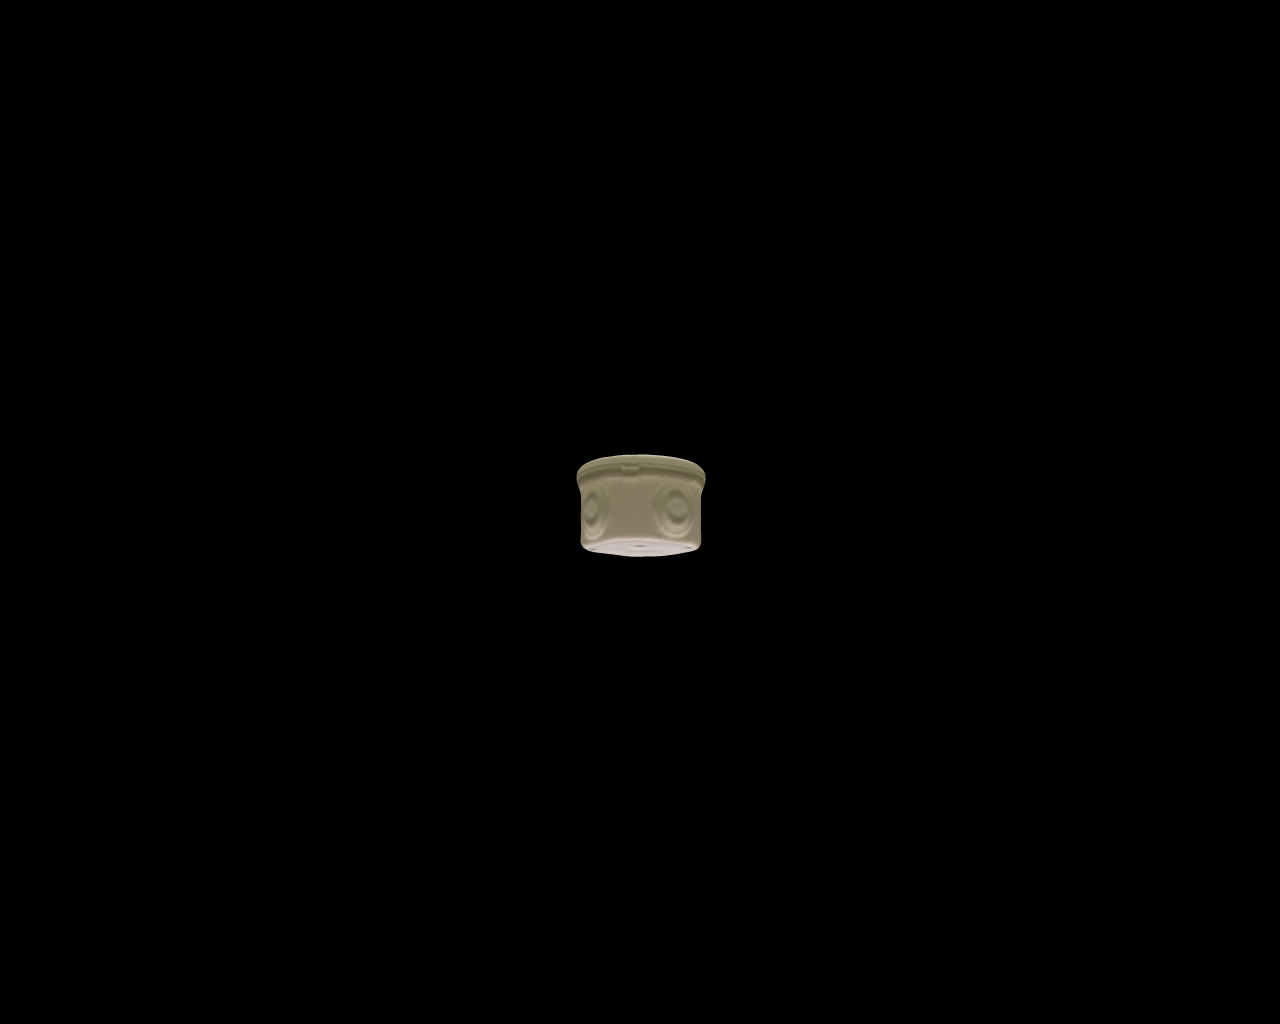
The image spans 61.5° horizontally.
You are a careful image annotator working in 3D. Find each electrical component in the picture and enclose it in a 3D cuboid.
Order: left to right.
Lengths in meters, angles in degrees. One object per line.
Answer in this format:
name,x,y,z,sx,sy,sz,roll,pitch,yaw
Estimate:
electrical component,0.001,-0.003,0.650,0.080,0.051,0.080,0,-11,0
